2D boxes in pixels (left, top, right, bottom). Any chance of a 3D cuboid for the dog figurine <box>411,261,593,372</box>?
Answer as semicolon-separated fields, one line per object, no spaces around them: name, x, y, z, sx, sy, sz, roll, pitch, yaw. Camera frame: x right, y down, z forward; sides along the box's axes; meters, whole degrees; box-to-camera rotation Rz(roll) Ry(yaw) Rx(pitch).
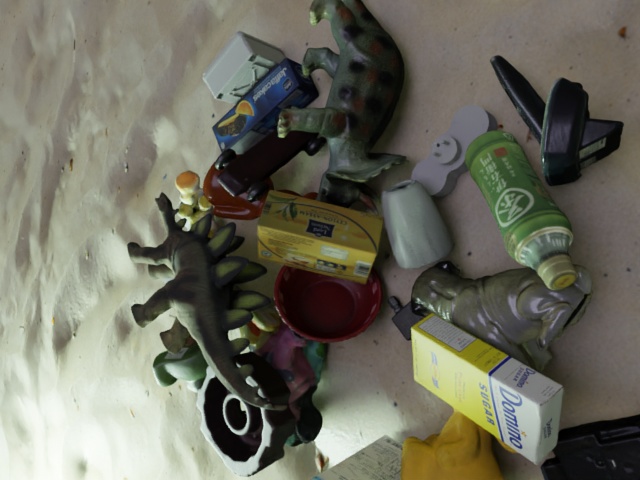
dog figurine;0.212;0.061;0.662;0.191;0.121;0.172;40;111;30

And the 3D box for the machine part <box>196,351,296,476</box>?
machine part;-0.114;0.258;0.815;0.180;0.056;0.179;4;97;40

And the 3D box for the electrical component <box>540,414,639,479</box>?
electrical component;0.330;0.270;0.613;0.134;0.058;0.115;-30;70;31

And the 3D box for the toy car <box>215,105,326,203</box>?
toy car;-0.078;-0.135;0.850;0.089;0.202;0.053;45;153;1

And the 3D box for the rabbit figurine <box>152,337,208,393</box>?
rabbit figurine;-0.182;0.232;0.953;0.159;0.121;0.170;-12;121;16

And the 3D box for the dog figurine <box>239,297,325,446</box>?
dog figurine;-0.066;0.223;0.872;0.192;0.108;0.219;23;105;33

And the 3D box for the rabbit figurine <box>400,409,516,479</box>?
rabbit figurine;0.192;0.238;0.681;0.163;0.121;0.173;-2;68;44

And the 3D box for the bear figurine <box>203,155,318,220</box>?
bear figurine;-0.093;-0.067;0.905;0.196;0.132;0.120;27;93;8

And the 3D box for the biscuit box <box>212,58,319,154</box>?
biscuit box;-0.097;-0.223;0.929;0.203;0.059;0.063;-33;70;31

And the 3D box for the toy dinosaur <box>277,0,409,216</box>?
toy dinosaur;0.055;-0.222;0.786;0.192;0.131;0.404;15;86;-2

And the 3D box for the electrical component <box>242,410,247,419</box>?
electrical component;-0.146;0.335;0.944;0.119;0.074;0.048;-37;68;25

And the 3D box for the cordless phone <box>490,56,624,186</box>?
cordless phone;0.252;-0.158;0.621;0.089;0.146;0.184;-37;71;20

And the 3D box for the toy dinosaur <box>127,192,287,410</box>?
toy dinosaur;-0.183;0.080;0.830;0.198;0.105;0.472;-32;54;6

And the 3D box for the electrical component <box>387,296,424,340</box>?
electrical component;0.139;0.110;0.775;0.063;0.021;0.094;-49;62;24

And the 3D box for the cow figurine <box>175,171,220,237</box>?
cow figurine;-0.225;-0.043;1.011;0.068;0.098;0.167;-15;74;-6

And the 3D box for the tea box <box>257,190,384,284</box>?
tea box;-0.002;-0.002;0.776;0.170;0.098;0.068;15;58;2

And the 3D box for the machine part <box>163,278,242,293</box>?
machine part;-0.216;0.087;0.998;0.244;0.079;0.079;30;106;34

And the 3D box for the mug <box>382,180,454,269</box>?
mug;0.125;-0.029;0.739;0.081;0.110;0.107;-22;107;-2
